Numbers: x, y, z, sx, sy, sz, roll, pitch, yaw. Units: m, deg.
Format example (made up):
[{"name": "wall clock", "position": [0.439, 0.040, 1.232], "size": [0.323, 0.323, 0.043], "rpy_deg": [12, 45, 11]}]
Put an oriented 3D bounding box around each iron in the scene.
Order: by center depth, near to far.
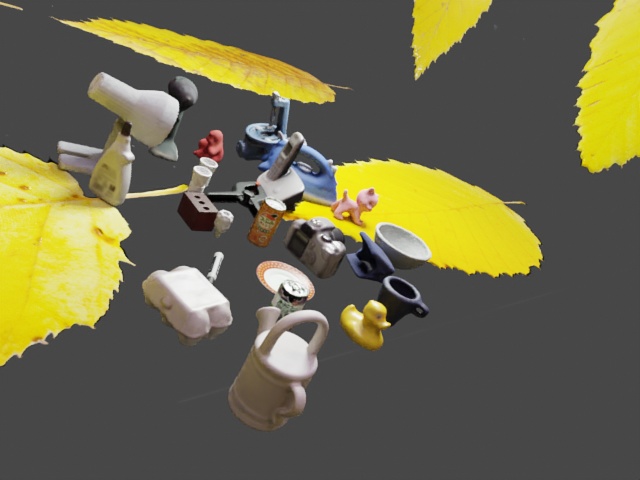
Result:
[{"name": "iron", "position": [-0.040, -0.202, 1.636], "size": [0.259, 0.141, 0.118], "rpy_deg": [22, 25, -12]}]

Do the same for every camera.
[{"name": "camera", "position": [0.012, 0.005, 1.342], "size": [0.142, 0.100, 0.137], "rpy_deg": [42, 28, 27]}]

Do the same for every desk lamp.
[{"name": "desk lamp", "position": [-0.429, -0.240, 1.224], "size": [0.204, 0.213, 0.117], "rpy_deg": [9, 31, -35]}]

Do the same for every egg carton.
[{"name": "egg carton", "position": [-0.221, 0.106, 0.949], "size": [0.150, 0.069, 0.107], "rpy_deg": [40, 27, 24]}]

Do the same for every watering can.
[{"name": "watering can", "position": [-0.059, 0.172, 0.839], "size": [0.172, 0.194, 0.101], "rpy_deg": [42, 28, 28]}]

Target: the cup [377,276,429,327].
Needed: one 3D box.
[{"name": "cup", "position": [0.169, 0.148, 1.237], "size": [0.117, 0.095, 0.092], "rpy_deg": [36, 26, 17]}]

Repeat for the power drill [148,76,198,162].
[{"name": "power drill", "position": [-0.362, -0.310, 1.433], "size": [0.076, 0.208, 0.229], "rpy_deg": [15, 28, -25]}]

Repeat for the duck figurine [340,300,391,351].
[{"name": "duck figurine", "position": [0.096, 0.159, 1.151], "size": [0.104, 0.086, 0.078], "rpy_deg": [40, 27, 25]}]

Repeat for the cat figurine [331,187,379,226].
[{"name": "cat figurine", "position": [0.111, -0.110, 1.641], "size": [0.128, 0.117, 0.067], "rpy_deg": [14, 28, -27]}]

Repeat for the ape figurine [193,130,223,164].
[{"name": "ape figurine", "position": [-0.290, -0.254, 1.539], "size": [0.076, 0.092, 0.077], "rpy_deg": [17, 27, -22]}]

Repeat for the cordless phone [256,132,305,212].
[{"name": "cordless phone", "position": [-0.083, -0.181, 1.500], "size": [0.094, 0.185, 0.147], "rpy_deg": [8, 32, -37]}]

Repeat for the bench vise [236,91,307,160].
[{"name": "bench vise", "position": [-0.127, -0.327, 1.693], "size": [0.121, 0.219, 0.208], "rpy_deg": [42, 28, 29]}]

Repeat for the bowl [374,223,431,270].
[{"name": "bowl", "position": [0.208, 0.029, 1.526], "size": [0.168, 0.074, 0.167], "rpy_deg": [23, 25, -11]}]

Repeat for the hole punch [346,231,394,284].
[{"name": "hole punch", "position": [0.132, 0.041, 1.407], "size": [0.101, 0.091, 0.108], "rpy_deg": [14, 28, -28]}]

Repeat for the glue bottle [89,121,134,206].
[{"name": "glue bottle", "position": [-0.404, -0.158, 1.142], "size": [0.078, 0.173, 0.037], "rpy_deg": [33, 25, 10]}]
